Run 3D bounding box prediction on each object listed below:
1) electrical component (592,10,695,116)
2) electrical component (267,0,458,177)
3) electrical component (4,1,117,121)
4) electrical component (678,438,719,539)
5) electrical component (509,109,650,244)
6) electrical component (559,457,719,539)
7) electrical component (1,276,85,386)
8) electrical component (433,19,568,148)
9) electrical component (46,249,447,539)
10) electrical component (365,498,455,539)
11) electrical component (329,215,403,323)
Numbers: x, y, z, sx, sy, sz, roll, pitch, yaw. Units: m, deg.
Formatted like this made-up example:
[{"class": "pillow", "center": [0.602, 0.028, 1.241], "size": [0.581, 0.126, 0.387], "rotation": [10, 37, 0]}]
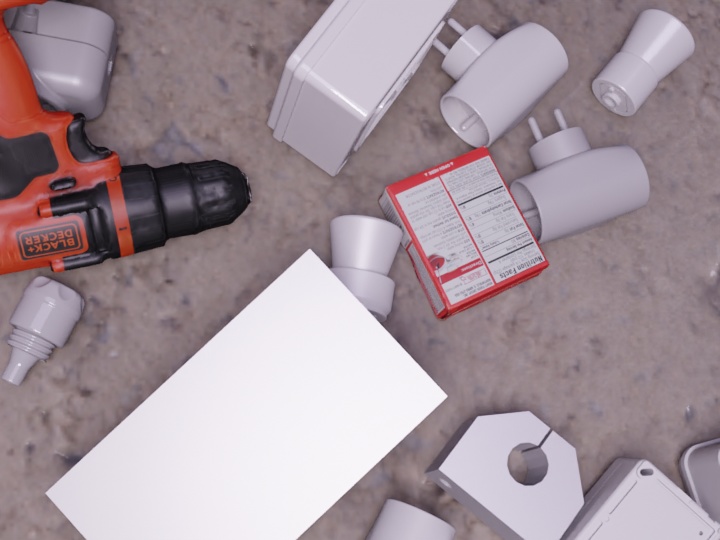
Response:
[{"class": "electrical component", "center": [0.185, -0.135, 0.714], "size": [0.044, 0.044, 0.065], "rotation": [40, 78, 2]}, {"class": "electrical component", "center": [0.001, -0.125, 0.645], "size": [0.056, 0.108, 0.108], "rotation": [36, 73, -2]}, {"class": "electrical component", "center": [-0.198, -0.124, 0.640], "size": [0.095, 0.053, 0.059], "rotation": [9, 74, -7]}, {"class": "electrical component", "center": [0.248, 0.151, 0.640], "size": [0.078, 0.057, 0.113], "rotation": [-13, 78, -12]}, {"class": "electrical component", "center": [0.132, -0.064, 0.684], "size": [0.077, 0.044, 0.079], "rotation": [-19, 80, -14]}, {"class": "electrical component", "center": [0.149, 0.163, 0.623], "size": [0.062, 0.061, 0.096], "rotation": [42, 81, 3]}, {"class": "electrical component", "center": [-0.184, 0.036, 0.611], "size": [0.035, 0.035, 0.061], "rotation": [26, 75, -2]}, {"class": "electrical component", "center": [0.080, -0.131, 0.693], "size": [0.079, 0.043, 0.077], "rotation": [43, 73, 10]}, {"class": "electrical component", "center": [-0.058, 0.093, 0.586], "size": [0.186, 0.060, 0.105], "rotation": [-43, 86, -3]}, {"class": "electrical component", "center": [0.035, 0.181, 0.605], "size": [0.079, 0.043, 0.077], "rotation": [26, 73, -2]}, {"class": "electrical component", "center": [0.000, 0.000, 0.645], "size": [0.045, 0.045, 0.055], "rotation": [11, 74, -6]}]
